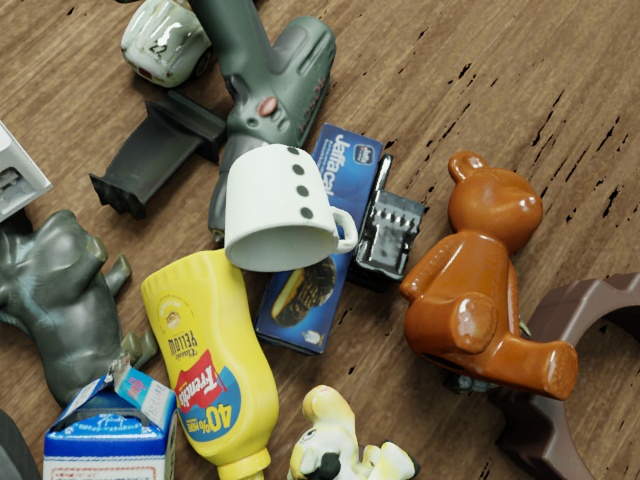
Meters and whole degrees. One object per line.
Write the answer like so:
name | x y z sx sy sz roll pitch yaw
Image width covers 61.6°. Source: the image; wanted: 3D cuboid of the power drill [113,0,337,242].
power drill | -0.075 -0.141 0.452 0.207 0.086 0.232 49 59 -37

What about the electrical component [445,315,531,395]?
electrical component | 0.142 0.090 0.497 0.078 0.045 0.102 39 72 -1

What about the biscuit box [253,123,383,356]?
biscuit box | -0.001 -0.001 0.487 0.063 0.059 0.202 19 73 -5

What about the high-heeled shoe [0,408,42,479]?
high-heeled shoe | -0.314 0.147 0.378 0.145 0.086 0.249 -38 75 -23

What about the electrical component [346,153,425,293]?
electrical component | 0.061 -0.016 0.497 0.048 0.075 0.119 20 71 -3

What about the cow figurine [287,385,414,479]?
cow figurine | 0.025 0.194 0.392 0.098 0.068 0.167 -34 70 -24

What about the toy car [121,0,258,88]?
toy car | -0.114 -0.235 0.526 0.073 0.056 0.201 31 72 -1

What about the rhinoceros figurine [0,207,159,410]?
rhinoceros figurine | -0.212 0.045 0.436 0.112 0.073 0.190 -29 84 -5

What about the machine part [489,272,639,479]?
machine part | 0.275 0.148 0.487 0.201 0.087 0.201 37 73 -1

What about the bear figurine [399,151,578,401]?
bear figurine | 0.148 0.015 0.445 0.120 0.132 0.196 32 74 -16

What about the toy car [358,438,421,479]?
toy car | 0.094 0.256 0.445 0.202 0.053 0.089 45 76 2

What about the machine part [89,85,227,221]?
machine part | -0.143 -0.080 0.489 0.084 0.039 0.139 37 61 -4
